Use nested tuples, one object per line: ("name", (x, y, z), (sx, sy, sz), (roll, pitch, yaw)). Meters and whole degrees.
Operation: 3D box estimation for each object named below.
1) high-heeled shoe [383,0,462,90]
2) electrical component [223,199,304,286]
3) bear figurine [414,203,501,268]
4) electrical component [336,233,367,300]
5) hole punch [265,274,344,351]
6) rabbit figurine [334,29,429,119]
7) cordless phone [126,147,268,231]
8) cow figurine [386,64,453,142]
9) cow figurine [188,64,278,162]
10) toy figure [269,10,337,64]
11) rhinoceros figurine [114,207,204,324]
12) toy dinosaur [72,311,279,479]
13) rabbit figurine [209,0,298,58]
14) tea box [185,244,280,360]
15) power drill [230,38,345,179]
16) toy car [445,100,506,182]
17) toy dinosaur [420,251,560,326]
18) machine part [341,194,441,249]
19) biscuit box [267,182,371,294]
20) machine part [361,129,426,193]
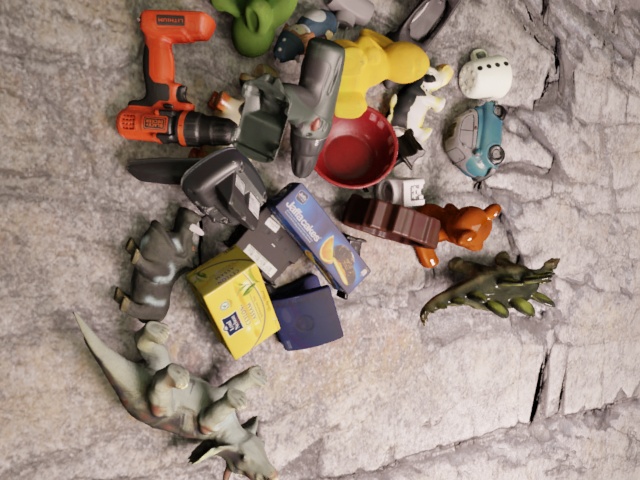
("high-heeled shoe", (0.200, -0.387, 0.961), (0.086, 0.145, 0.248), (23, 86, -29))
("electrical component", (-0.081, -0.006, 0.922), (0.134, 0.058, 0.114), (-49, 119, -13))
("bear figurine", (0.263, -0.012, 1.032), (0.120, 0.196, 0.131), (-45, 118, -18))
("electrical component", (0.038, 0.046, 0.989), (0.048, 0.075, 0.119), (13, 95, -30))
("hole punch", (-0.027, 0.134, 0.961), (0.116, 0.092, 0.142), (-24, 113, -20))
("rabbit figurine", (0.095, -0.291, 0.915), (0.173, 0.162, 0.121), (-9, 123, 3))
("cordless phone", (-0.185, -0.077, 0.810), (0.146, 0.184, 0.088), (58, 39, -65))
("cow figurine", (0.184, -0.273, 1.021), (0.098, 0.068, 0.167), (27, 84, -24))
("cow figurine", (-0.117, -0.187, 0.856), (0.127, 0.086, 0.194), (22, 91, -32))
("toy figure", (-0.027, -0.331, 0.871), (0.154, 0.064, 0.057), (-48, 128, -43))
("rhinoceros figurine", (-0.244, 0.038, 0.830), (0.112, 0.073, 0.190), (22, 88, -29))
("toy dinosaur", (-0.228, 0.253, 0.849), (0.404, 0.131, 0.192), (33, 112, -15))
("rabbit figurine", (-0.105, -0.361, 0.810), (0.121, 0.159, 0.170), (-40, 131, -28))
("tea box", (-0.137, 0.102, 0.870), (0.098, 0.068, 0.169), (-35, 138, -19))
("power drill", (-0.038, -0.170, 0.780), (0.207, 0.086, 0.231), (-29, 144, -54))
("toy car", (0.306, -0.203, 1.080), (0.103, 0.109, 0.161), (7, 86, -13))
("toy dinosaur", (0.350, 0.097, 1.098), (0.471, 0.199, 0.105), (-14, 102, -28))
("machine part", (0.130, -0.032, 0.972), (0.179, 0.179, 0.056), (19, 87, -30))
("biscuit box", (-0.002, -0.003, 0.889), (0.063, 0.059, 0.202), (-44, 111, -13))
("machine part", (0.122, -0.143, 0.984), (0.139, 0.084, 0.039), (-32, 141, 16))
